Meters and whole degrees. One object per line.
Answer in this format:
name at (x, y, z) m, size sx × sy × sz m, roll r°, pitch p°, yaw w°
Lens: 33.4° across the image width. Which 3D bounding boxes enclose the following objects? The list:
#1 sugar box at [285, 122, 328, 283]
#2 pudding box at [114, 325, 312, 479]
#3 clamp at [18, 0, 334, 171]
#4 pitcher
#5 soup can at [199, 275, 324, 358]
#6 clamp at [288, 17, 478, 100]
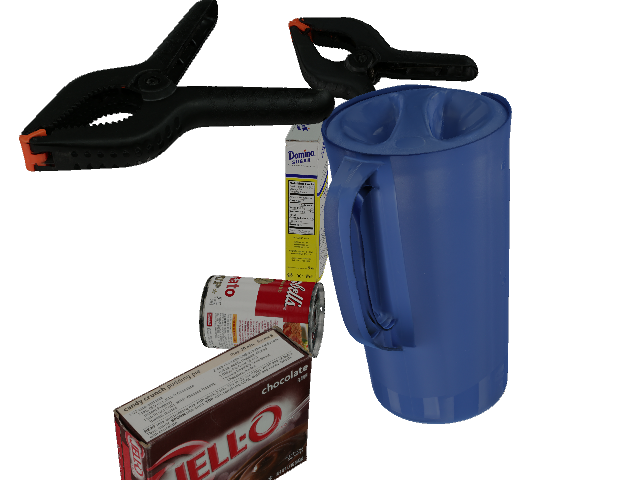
sugar box at (-0.016, -0.047, 1.243) m, size 0.048 × 0.176 × 0.093 m, roll 1°, pitch 22°, yaw 7°
pudding box at (-0.058, 0.110, 0.601) m, size 0.113 × 0.090 × 0.039 m, roll -28°, pitch 48°, yaw -33°
clamp at (-0.106, -0.095, 0.748) m, size 0.209 × 0.036 × 0.165 m, roll -33°, pitch 52°, yaw -30°
pitcher at (0.074, 0.018, 0.791) m, size 0.149 × 0.243 × 0.145 m, roll -11°, pitch 27°, yaw -6°
soup can at (-0.051, 0.068, 0.961) m, size 0.102 × 0.068 × 0.068 m, roll 4°, pitch 1°, yaw 10°
clamp at (0.049, -0.153, 0.935) m, size 0.120 × 0.172 × 0.039 m, roll -38°, pitch -24°, yaw -20°
